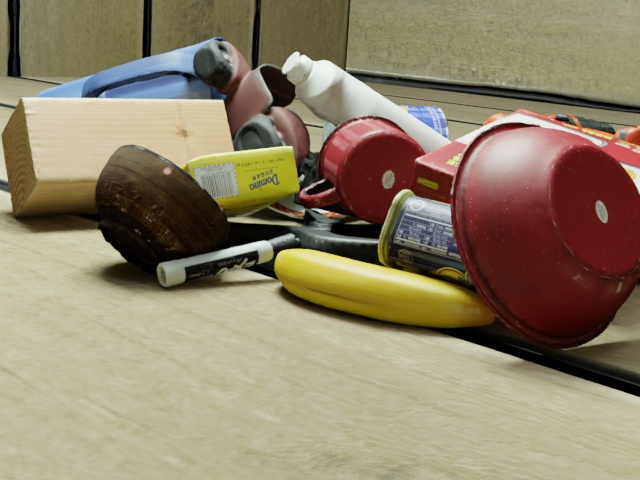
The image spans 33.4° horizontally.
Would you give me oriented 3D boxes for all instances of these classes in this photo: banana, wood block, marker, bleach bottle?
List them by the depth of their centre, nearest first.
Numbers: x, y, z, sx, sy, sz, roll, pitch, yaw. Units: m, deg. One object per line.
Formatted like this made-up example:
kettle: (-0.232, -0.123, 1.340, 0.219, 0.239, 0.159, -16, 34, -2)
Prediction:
banana: (0.031, 0.032, 0.774, 0.198, 0.037, 0.069, 14, 16, 41)
marker: (-0.068, 0.015, 0.829, 0.120, 0.020, 0.020, -13, 19, -30)
wood block: (-0.197, -0.082, 1.055, 0.205, 0.091, 0.090, -3, -18, -31)
bleach bottle: (0.067, -0.119, 1.149, 0.250, 0.068, 0.103, 34, -5, -25)

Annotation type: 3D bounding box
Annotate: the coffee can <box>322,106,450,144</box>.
coffee can: (0.084, -0.125, 1.388, 0.140, 0.103, 0.103, 0, 12, -17)

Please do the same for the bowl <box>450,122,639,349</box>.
bowl: (0.165, -0.012, 0.706, 0.161, 0.162, 0.055, -5, -13, -36)

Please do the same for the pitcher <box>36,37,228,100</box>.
pitcher: (-0.211, -0.150, 1.236, 0.243, 0.149, 0.145, -10, 27, 15)

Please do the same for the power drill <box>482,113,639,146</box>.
power drill: (0.284, -0.094, 1.075, 0.184, 0.057, 0.188, -4, 12, -34)

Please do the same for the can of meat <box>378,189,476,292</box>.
can of meat: (0.102, 0.011, 0.779, 0.084, 0.057, 0.102, 16, -12, 29)

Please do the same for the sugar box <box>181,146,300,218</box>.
sugar box: (-0.087, -0.044, 0.955, 0.093, 0.048, 0.176, -8, -5, -17)

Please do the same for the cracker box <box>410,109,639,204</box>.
cracker box: (0.193, -0.037, 0.899, 0.164, 0.072, 0.213, 23, 29, 26)

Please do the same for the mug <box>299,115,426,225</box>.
mug: (0.038, -0.055, 0.924, 0.117, 0.093, 0.081, -20, 13, -4)

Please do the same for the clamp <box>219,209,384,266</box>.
clamp: (-0.006, 0.001, 0.911, 0.164, 0.036, 0.210, -6, 12, -39)
